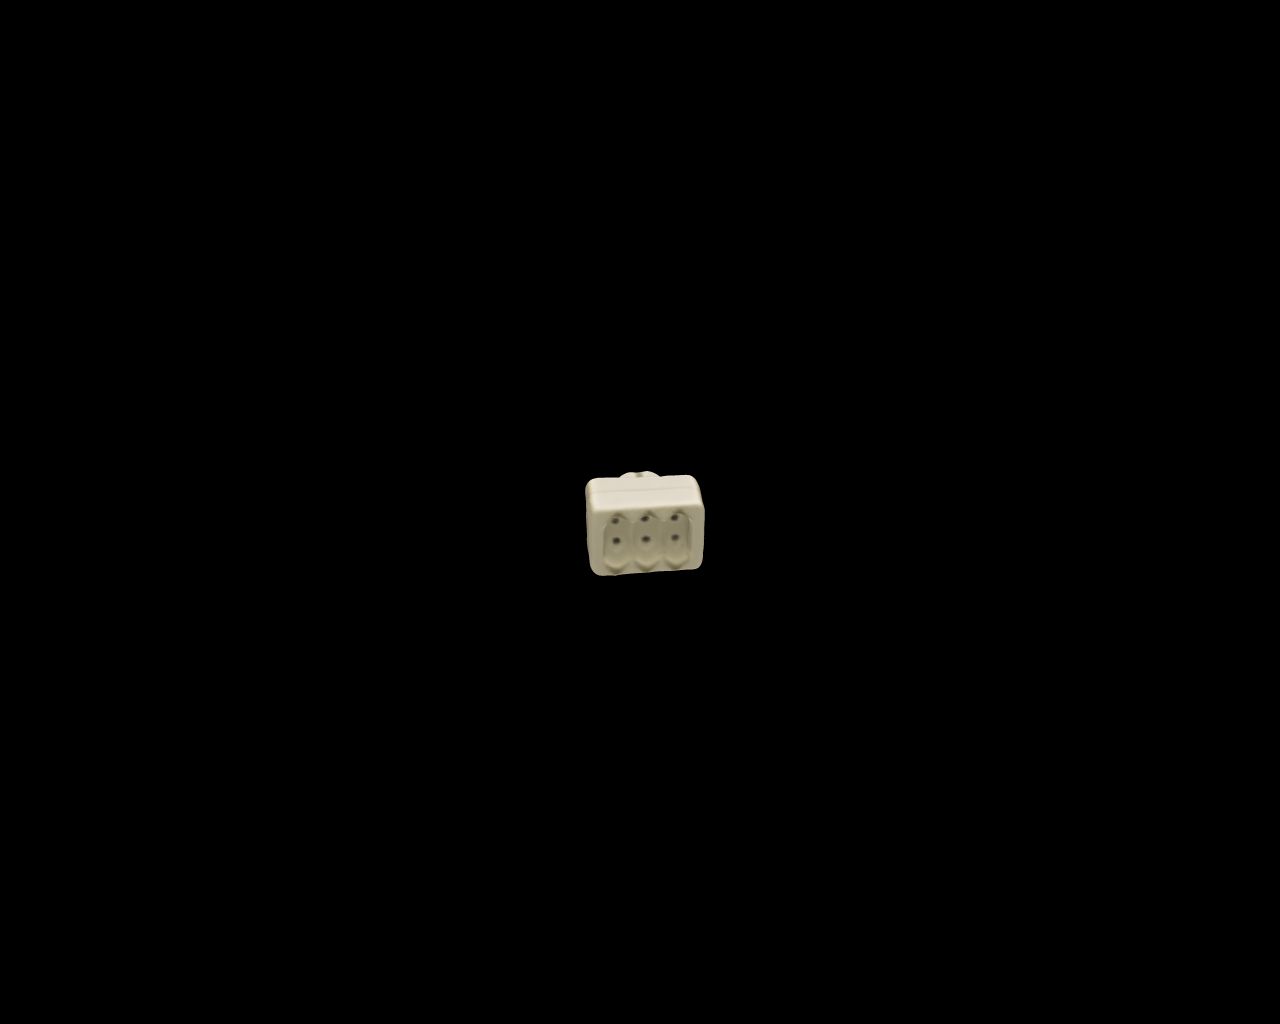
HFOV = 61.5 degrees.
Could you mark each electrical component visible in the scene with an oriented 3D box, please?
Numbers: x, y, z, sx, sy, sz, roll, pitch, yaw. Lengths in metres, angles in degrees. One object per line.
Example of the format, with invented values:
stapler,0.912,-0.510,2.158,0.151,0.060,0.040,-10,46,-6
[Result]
electrical component,0.001,-0.003,0.650,0.066,0.047,0.077,-3,32,-5
